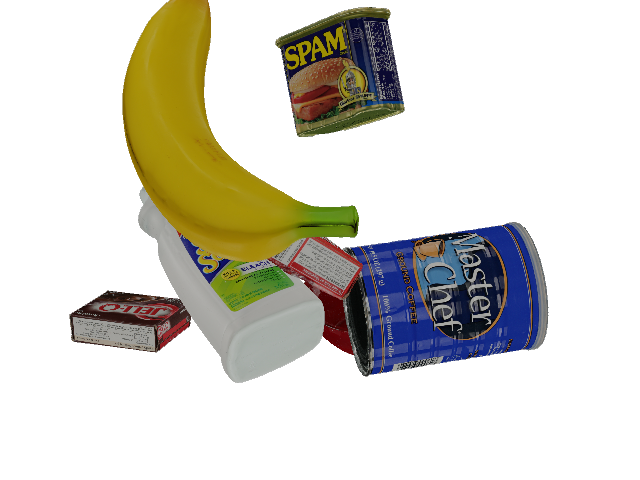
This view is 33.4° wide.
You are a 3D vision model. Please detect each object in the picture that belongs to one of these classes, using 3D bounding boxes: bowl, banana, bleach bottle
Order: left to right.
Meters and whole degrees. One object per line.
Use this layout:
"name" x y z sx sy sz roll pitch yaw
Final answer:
"banana" -0.053 -0.050 0.474 0.069 0.037 0.198 -17 47 -17
"bleach bottle" -0.104 0.020 0.978 0.102 0.068 0.251 -21 44 -28
"bowl" 0.057 0.083 1.188 0.162 0.055 0.162 0 28 0

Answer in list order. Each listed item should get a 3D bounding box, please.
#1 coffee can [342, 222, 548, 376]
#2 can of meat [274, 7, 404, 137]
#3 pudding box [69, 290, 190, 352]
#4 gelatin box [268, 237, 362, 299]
"coffee can" 0.095 0.046 0.841 0.140 0.103 0.103 -8 1 -7
"can of meat" 0.017 -0.137 0.886 0.102 0.084 0.057 -12 -2 43
"pudding box" -0.220 0.093 1.239 0.114 0.039 0.090 3 15 18
"gelatin box" -0.025 -0.002 0.686 0.089 0.030 0.073 31 3 -34
